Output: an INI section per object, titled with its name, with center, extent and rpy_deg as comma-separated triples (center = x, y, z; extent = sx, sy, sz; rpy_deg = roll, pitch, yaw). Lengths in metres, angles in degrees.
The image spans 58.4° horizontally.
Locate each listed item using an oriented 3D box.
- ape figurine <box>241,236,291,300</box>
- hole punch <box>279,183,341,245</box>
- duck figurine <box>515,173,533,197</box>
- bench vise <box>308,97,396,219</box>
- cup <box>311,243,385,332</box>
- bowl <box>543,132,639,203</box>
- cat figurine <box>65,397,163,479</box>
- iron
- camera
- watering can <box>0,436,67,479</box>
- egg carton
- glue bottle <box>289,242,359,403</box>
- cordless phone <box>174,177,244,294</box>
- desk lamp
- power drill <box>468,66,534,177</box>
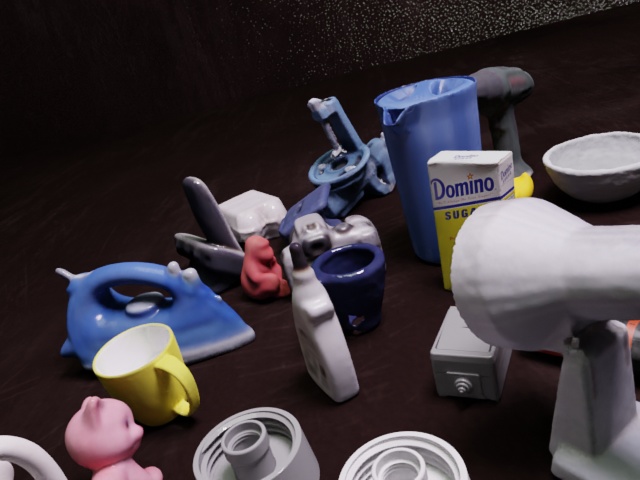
[ape figurine]
center = -0.084, 0.037, 0.836
extent = 0.076, 0.092, 0.078
rpy_deg = -6, 25, 19
[hole punch]
center = -0.021, -0.037, 0.964
extent = 0.101, 0.091, 0.108
rpy_deg = -11, 24, 10
[duck figurine]
center = 0.286, -0.097, 0.920
extent = 0.104, 0.086, 0.077
rpy_deg = -12, 24, 8
[bench vise]
center = 0.047, -0.170, 1.056
extent = 0.121, 0.220, 0.208
rpy_deg = 1, 28, 32
[cup]
center = 0.032, 0.069, 0.692
extent = 0.118, 0.095, 0.091
rpy_deg = -30, 28, -31
[bowl]
center = 0.424, -0.101, 0.858
extent = 0.167, 0.075, 0.167
rpy_deg = -13, 24, 6
[cat figurine]
center = -0.196, 0.199, 0.513
extent = 0.067, 0.118, 0.127
rpy_deg = -15, 24, 2
[iron]
center = -0.223, 0.084, 0.752
extent = 0.257, 0.142, 0.118
rpy_deg = -9, 25, 15
[camera]
center = 0.008, 0.003, 0.846
extent = 0.143, 0.101, 0.136
rpy_deg = -17, 24, -5
[watering can]
center = -0.208, 0.215, 0.388
extent = 0.172, 0.194, 0.101
rpy_deg = 0, 28, 32
[egg carton]
center = -0.127, -0.041, 1.063
extent = 0.107, 0.069, 0.149
rpy_deg = -28, 27, -27
[glue bottle]
center = -0.004, 0.080, 0.591
extent = 0.037, 0.173, 0.078
rpy_deg = -24, 25, -19
[cordless phone]
center = -0.182, -0.020, 0.906
extent = 0.094, 0.185, 0.147
rpy_deg = -32, 29, -33
[desk lamp]
center = 0.209, 0.076, 0.422
extent = 0.118, 0.214, 0.202
rpy_deg = -29, 27, -28
[power drill]
center = 0.300, -0.192, 0.968
extent = 0.075, 0.209, 0.230
rpy_deg = 6, 31, 40
